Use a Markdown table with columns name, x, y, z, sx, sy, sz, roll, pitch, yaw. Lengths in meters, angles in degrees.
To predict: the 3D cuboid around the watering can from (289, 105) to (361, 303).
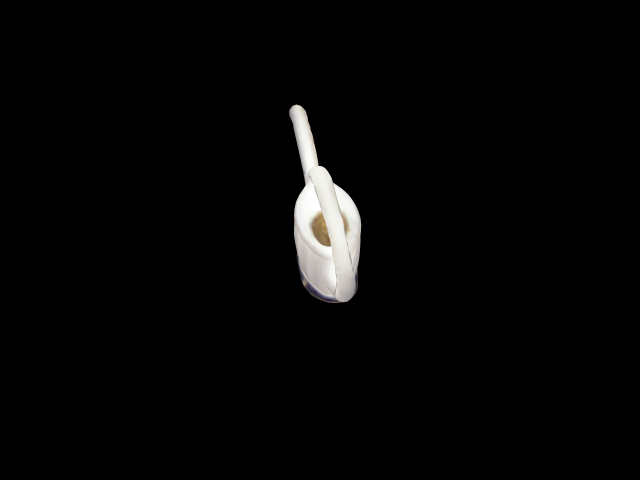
| name | x | y | z | sx | sy | sz | roll | pitch | yaw |
| --- | --- | --- | --- | --- | --- | --- | --- | --- | --- |
| watering can | 0.003 | -0.043 | 0.850 | 0.104 | 0.355 | 0.219 | -10 | -35 | -7 |
